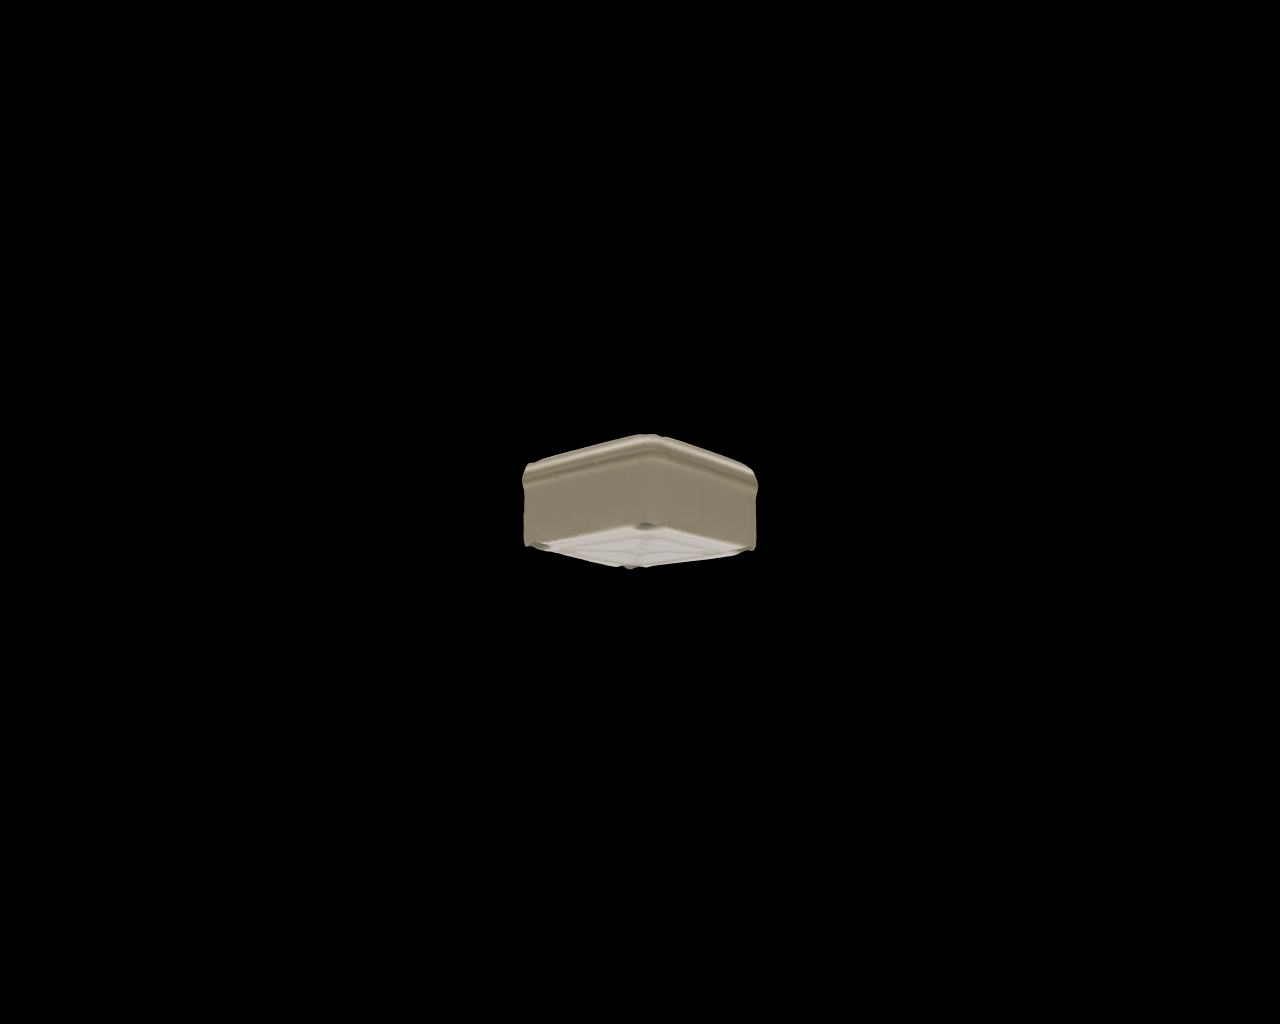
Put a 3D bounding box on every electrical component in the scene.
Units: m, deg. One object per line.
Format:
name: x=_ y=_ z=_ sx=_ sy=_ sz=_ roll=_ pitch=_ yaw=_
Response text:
electrical component: x=0.001 y=-0.003 z=0.650 sx=0.108 sy=0.056 sz=0.109 roll=-11 pitch=-17 yaw=38
